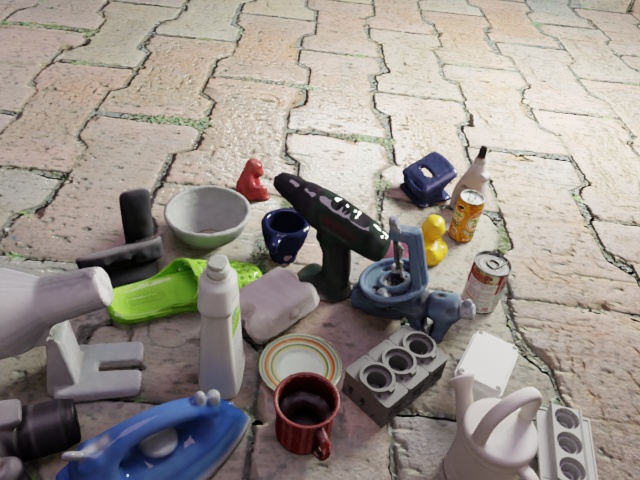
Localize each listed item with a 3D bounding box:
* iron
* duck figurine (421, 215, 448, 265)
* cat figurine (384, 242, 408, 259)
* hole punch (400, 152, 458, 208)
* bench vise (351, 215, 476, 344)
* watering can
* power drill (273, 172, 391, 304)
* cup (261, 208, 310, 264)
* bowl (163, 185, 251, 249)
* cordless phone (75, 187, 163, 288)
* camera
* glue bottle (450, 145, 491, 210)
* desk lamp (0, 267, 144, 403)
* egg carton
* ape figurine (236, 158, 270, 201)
[{"bbox_3d":[-0.201,0.255,0.736,0.259,0.141,0.118,-23,48,-31],"label":"iron"},{"bbox_3d":[0.226,-0.008,1.161,0.077,0.086,0.104,11,40,5],"label":"duck figurine"},{"bbox_3d":[0.155,0.051,1.055,0.067,0.118,0.127,-16,45,-25],"label":"cat figurine"},{"bbox_3d":[0.250,-0.141,1.321,0.101,0.091,0.108,-13,44,-23],"label":"hole punch"},{"bbox_3d":[0.163,0.060,0.966,0.207,0.220,0.121,8,40,2],"label":"bench vise"},{"bbox_3d":[0.229,0.256,0.760,0.172,0.194,0.101,34,47,29],"label":"watering can"},{"bbox_3d":[0.009,0.004,1.018,0.229,0.208,0.076,24,42,19],"label":"power drill"},{"bbox_3d":[-0.072,0.008,1.089,0.091,0.095,0.118,15,40,9],"label":"cup"},{"bbox_3d":[-0.220,-0.034,1.132,0.167,0.075,0.167,4,40,-3],"label":"bowl"},{"bbox_3d":[-0.352,-0.009,0.996,0.148,0.185,0.094,-20,46,-29],"label":"cordless phone"},{"bbox_3d":[-0.383,0.259,0.735,0.137,0.101,0.142,-12,43,-21],"label":"camera"},{"bbox_3d":[0.340,-0.131,1.259,0.078,0.173,0.037,34,47,29],"label":"glue bottle"},{"bbox_3d":[-0.365,0.126,0.809,0.203,0.213,0.117,-3,41,-12],"label":"desk lamp"},{"bbox_3d":[-0.079,0.111,0.984,0.107,0.069,0.151,34,47,29],"label":"egg carton"},{"bbox_3d":[-0.145,-0.136,1.253,0.076,0.092,0.077,3,40,-5],"label":"ape figurine"}]
